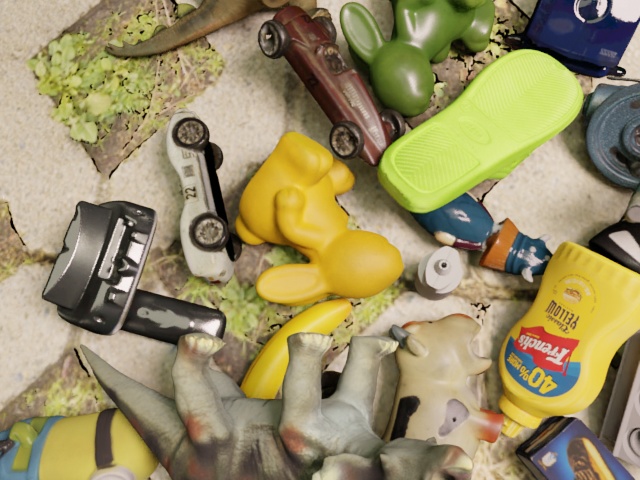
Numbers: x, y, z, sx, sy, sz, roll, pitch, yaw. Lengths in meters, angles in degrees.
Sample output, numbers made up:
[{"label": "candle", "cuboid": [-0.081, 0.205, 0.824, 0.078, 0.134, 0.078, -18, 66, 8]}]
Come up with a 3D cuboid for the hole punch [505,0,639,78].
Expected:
[{"label": "hole punch", "cuboid": [0.300, -0.258, 0.604, 0.142, 0.092, 0.115, 22, 82, 7]}]

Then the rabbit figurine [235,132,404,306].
[{"label": "rabbit figurine", "cuboid": [-0.001, -0.002, 0.545, 0.173, 0.122, 0.162, 40, 87, 13]}]

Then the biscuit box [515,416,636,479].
[{"label": "biscuit box", "cuboid": [0.274, 0.256, 0.479, 0.063, 0.059, 0.203, -39, 75, -5]}]

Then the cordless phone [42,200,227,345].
[{"label": "cordless phone", "cuboid": [-0.182, 0.040, 0.583, 0.184, 0.088, 0.146, 16, 76, -2]}]

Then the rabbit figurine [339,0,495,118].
[{"label": "rabbit figurine", "cuboid": [0.099, -0.225, 0.598, 0.159, 0.121, 0.170, 21, 83, 16]}]

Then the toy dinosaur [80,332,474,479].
[{"label": "toy dinosaur", "cuboid": [-0.053, 0.175, 0.459, 0.405, 0.131, 0.192, -7, 74, 27]}]

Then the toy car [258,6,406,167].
[{"label": "toy car", "cuboid": [0.017, -0.165, 0.564, 0.089, 0.053, 0.202, -22, 72, -44]}]

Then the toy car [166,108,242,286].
[{"label": "toy car", "cuboid": [-0.131, -0.050, 0.593, 0.056, 0.073, 0.201, -15, 74, 1]}]

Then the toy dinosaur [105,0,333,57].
[{"label": "toy dinosaur", "cuboid": [-0.055, -0.334, 0.644, 0.471, 0.105, 0.199, -34, 60, 2]}]

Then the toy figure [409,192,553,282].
[{"label": "toy figure", "cuboid": [0.170, -0.008, 0.562, 0.154, 0.058, 0.064, 32, 96, 8]}]

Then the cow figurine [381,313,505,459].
[{"label": "cow figurine", "cuboid": [0.103, 0.161, 0.512, 0.127, 0.085, 0.195, 24, 83, 9]}]

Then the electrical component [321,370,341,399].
[{"label": "electrical component", "cuboid": [0.007, 0.179, 0.518, 0.078, 0.045, 0.102, 9, 89, 51]}]

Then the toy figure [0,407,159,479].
[{"label": "toy figure", "cuboid": [-0.249, 0.210, 0.532, 0.180, 0.082, 0.089, 0, 77, 8]}]

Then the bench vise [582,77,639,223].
[{"label": "bench vise", "cuboid": [0.355, -0.081, 0.513, 0.224, 0.128, 0.240, 30, 51, 20]}]

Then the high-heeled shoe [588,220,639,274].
[{"label": "high-heeled shoe", "cuboid": [0.346, 0.094, 0.507, 0.145, 0.086, 0.248, -1, 69, 6]}]
